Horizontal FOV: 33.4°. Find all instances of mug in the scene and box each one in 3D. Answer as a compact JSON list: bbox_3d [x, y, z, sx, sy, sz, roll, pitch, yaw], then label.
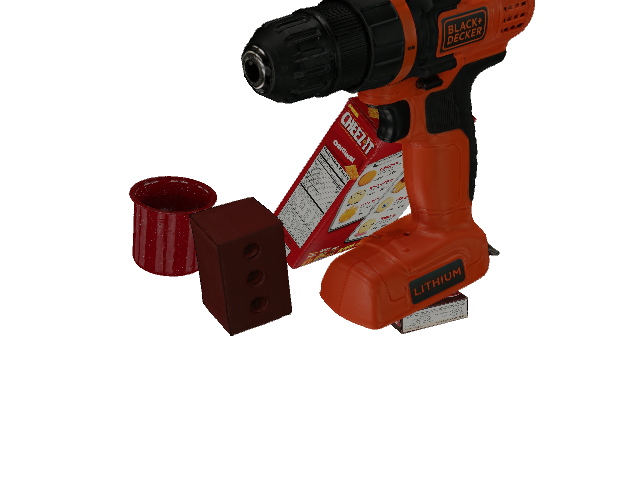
[{"bbox_3d":[-0.165,-0.020,1.162,0.093,0.081,0.117,-4,29,-21],"label":"mug"}]

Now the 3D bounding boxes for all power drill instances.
[{"bbox_3d":[0.039,-0.048,0.573,0.184,0.188,0.057,-22,38,-33],"label":"power drill"}]

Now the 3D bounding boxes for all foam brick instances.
[{"bbox_3d":[-0.057,0.017,0.767,0.052,0.078,0.051,-19,32,-22],"label":"foam brick"}]

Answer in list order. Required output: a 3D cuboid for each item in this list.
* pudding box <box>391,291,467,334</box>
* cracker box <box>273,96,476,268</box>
[{"bbox_3d":[0.147,0.094,1.568,0.113,0.039,0.090,-14,22,-19],"label":"pudding box"},{"bbox_3d":[0.051,-0.074,1.195,0.163,0.072,0.214,-18,-28,-45],"label":"cracker box"}]
